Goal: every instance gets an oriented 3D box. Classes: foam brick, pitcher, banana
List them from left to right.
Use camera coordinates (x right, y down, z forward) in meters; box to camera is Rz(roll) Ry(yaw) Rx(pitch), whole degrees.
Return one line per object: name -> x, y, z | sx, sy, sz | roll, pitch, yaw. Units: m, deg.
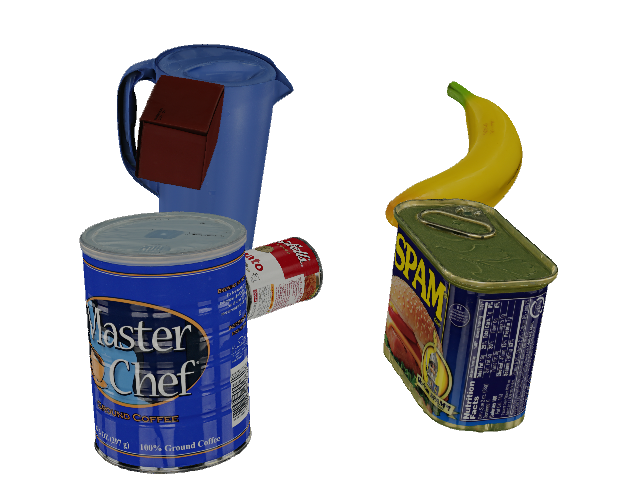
foam brick -> -0.107, -0.084, 0.818 | 0.053, 0.051, 0.078 | 11, 35, 0
pitcher -> -0.133, -0.090, 1.193 | 0.149, 0.243, 0.144 | 29, 35, 35
banana -> 0.099, -0.050, 0.722 | 0.070, 0.037, 0.197 | 14, 33, 11

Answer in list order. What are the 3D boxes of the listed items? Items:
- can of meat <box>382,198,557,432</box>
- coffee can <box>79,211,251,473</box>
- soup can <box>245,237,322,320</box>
can of meat -> 0.070, 0.036, 0.539 | 0.057, 0.084, 0.102 | -2, 24, -16
coffee can -> -0.096, 0.061, 0.679 | 0.103, 0.140, 0.103 | -1, 16, 0
soup can -> -0.057, 0.040, 1.076 | 0.102, 0.068, 0.069 | -16, 11, -43
